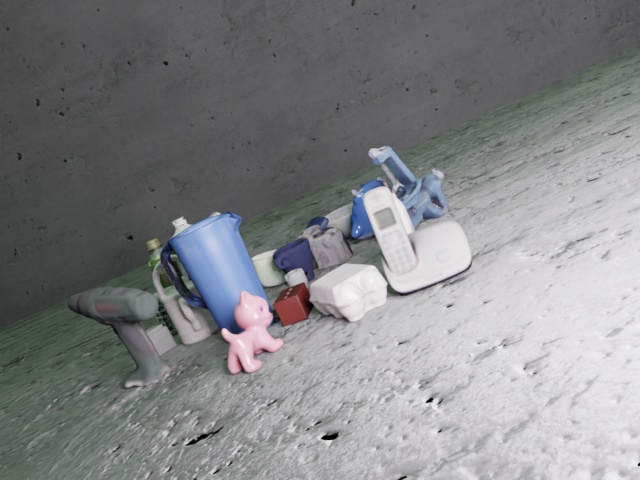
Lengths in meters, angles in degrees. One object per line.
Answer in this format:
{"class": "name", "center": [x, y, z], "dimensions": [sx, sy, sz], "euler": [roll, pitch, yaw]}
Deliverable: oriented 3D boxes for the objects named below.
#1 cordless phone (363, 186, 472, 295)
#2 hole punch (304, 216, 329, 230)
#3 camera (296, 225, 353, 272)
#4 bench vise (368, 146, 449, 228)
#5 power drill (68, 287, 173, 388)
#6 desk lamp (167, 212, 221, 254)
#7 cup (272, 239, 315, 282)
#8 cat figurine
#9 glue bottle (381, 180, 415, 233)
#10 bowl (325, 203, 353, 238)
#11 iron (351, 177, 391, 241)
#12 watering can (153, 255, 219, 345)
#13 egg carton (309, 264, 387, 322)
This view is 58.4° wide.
{"class": "cordless phone", "center": [0.159, -0.013, 0.955], "dimensions": [0.147, 0.185, 0.094], "euler": [-22, 11, 10]}
{"class": "hole punch", "center": [-0.017, -0.006, 1.568], "dimensions": [0.101, 0.091, 0.108], "euler": [-29, 12, -24]}
{"class": "camera", "center": [0.013, 0.005, 1.420], "dimensions": [0.142, 0.101, 0.137], "euler": [-16, 13, 36]}
{"class": "bench vise", "center": [0.199, -0.134, 1.363], "dimensions": [0.121, 0.220, 0.208], "euler": [-14, 15, 42]}
{"class": "power drill", "center": [-0.389, 0.184, 1.134], "dimensions": [0.229, 0.208, 0.076], "euler": [-17, 13, 34]}
{"class": "desk lamp", "center": [-0.302, 0.041, 1.635], "dimensions": [0.204, 0.214, 0.117], "euler": [-32, 13, -34]}
{"class": "cup", "center": [-0.057, 0.060, 1.319], "dimensions": [0.091, 0.095, 0.118], "euler": [-18, 13, 32]}
{"class": "cat figurine", "center": [-0.122, 0.147, 0.975], "dimensions": [0.067, 0.118, 0.128], "euler": [-17, 13, 34]}
{"class": "glue bottle", "center": [0.156, -0.036, 1.104], "dimensions": [0.037, 0.173, 0.078], "euler": [-21, 11, 14]}
{"class": "bowl", "center": [0.083, -0.050, 1.606], "dimensions": [0.167, 0.075, 0.167], "euler": [-23, 11, 5]}
{"class": "iron", "center": [0.155, -0.099, 1.507], "dimensions": [0.118, 0.141, 0.259], "euler": [-18, 12, 31]}
{"class": "watering can", "center": [-0.304, 0.125, 1.277], "dimensions": [0.101, 0.194, 0.172], "euler": [-31, 12, -31]}
{"class": "egg carton", "center": [0.049, 0.090, 1.004], "dimensions": [0.107, 0.069, 0.150], "euler": [-29, 12, -24]}
